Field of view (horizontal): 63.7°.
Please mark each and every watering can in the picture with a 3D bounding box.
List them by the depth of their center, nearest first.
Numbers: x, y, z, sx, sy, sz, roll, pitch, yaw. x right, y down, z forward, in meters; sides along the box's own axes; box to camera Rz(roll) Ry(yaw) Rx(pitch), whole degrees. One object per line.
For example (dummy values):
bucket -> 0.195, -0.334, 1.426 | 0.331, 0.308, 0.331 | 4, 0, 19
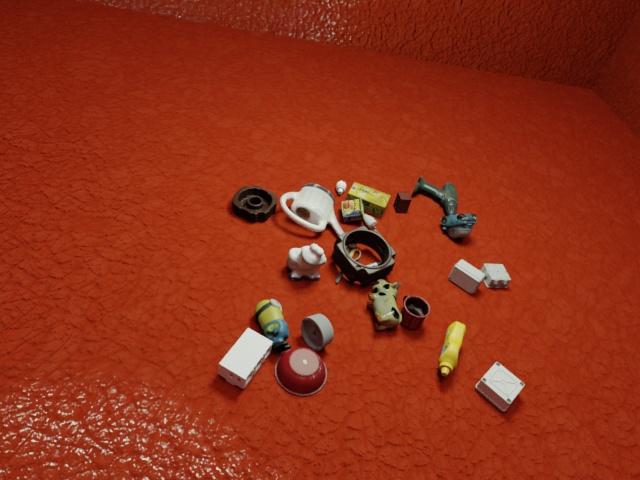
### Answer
watering can -> 0.006, -0.103, 2.044 | 0.347, 0.102, 0.230 | 28, 42, -5

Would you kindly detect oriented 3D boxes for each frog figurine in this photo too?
frog figurine -> -0.044, 0.059, 1.799 | 0.137, 0.155, 0.126 | 15, 40, 0
